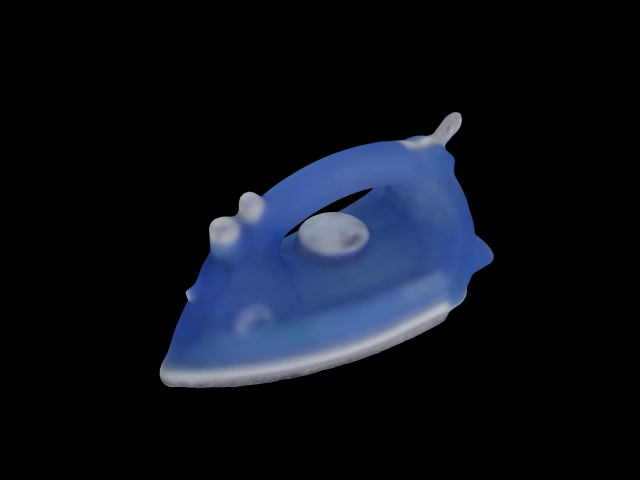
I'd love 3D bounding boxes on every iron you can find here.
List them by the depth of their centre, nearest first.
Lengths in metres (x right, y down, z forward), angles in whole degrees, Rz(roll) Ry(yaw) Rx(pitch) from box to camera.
[{"bbox_3d":[0.004,0.001,0.400,0.259,0.141,0.118,-21,40,-26],"label":"iron"}]
